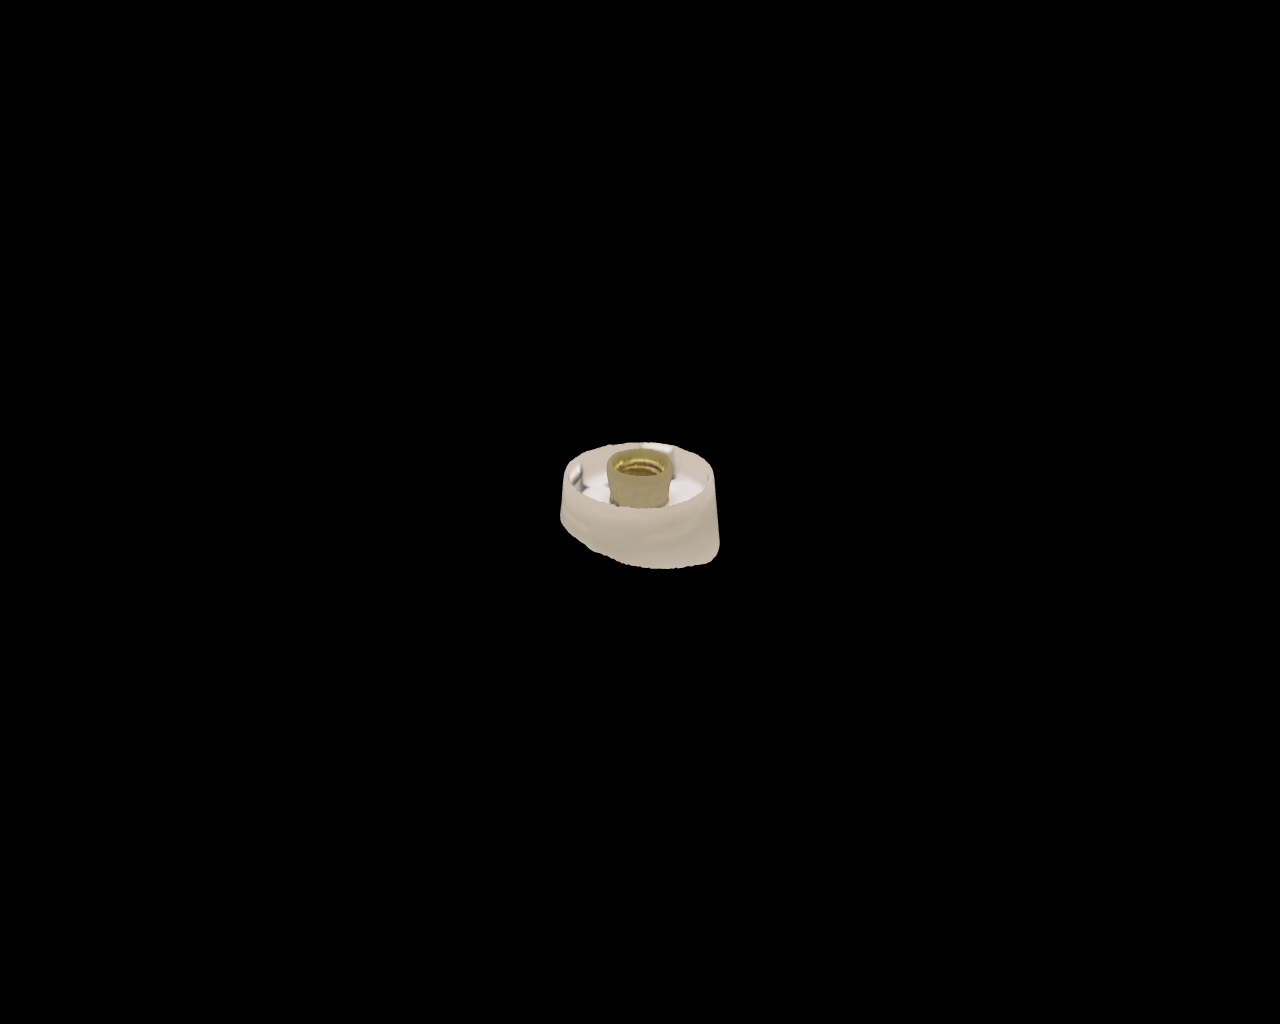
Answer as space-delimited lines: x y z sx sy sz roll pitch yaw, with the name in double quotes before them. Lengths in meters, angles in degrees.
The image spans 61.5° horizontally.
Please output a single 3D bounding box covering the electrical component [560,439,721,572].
"electrical component" 0.001 -0.003 0.650 0.099 0.064 0.099 0 28 0
